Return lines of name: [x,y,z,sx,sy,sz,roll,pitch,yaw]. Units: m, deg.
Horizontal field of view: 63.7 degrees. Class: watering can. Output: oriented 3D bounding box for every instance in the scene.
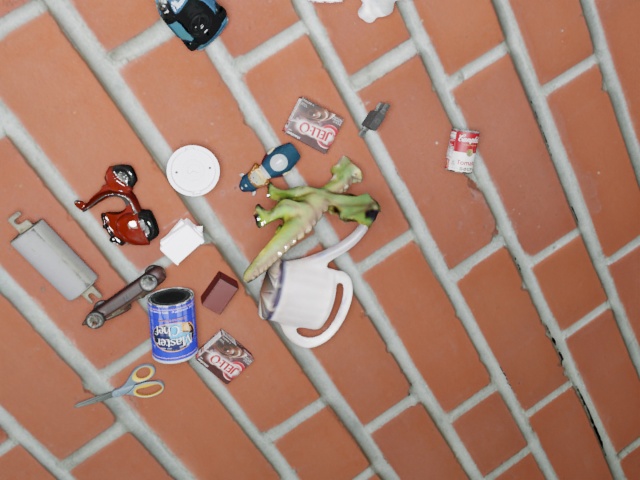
watering can: [-0.020,0.093,1.219,0.224,0.105,0.344,14,102,-18]

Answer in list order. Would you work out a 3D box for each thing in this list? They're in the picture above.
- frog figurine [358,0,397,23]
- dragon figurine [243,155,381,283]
frog figurine: [0.145,-0.549,1.110,0.137,0.125,0.156,4,141,-25]
dragon figurine: [0.003,-0.054,1.070,0.242,0.420,0.119,-8,126,18]
